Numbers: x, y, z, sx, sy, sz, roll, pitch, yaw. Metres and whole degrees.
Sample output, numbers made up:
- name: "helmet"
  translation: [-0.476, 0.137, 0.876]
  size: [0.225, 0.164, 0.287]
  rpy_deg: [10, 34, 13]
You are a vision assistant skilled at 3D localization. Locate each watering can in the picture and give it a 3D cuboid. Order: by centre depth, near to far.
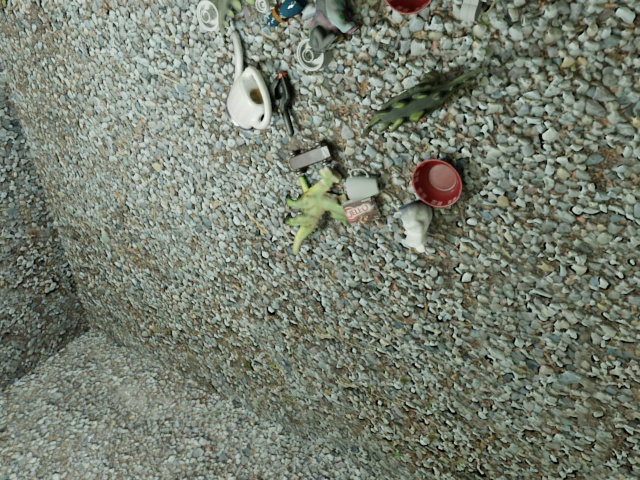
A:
- name: "watering can"
  translation: [-0.263, -0.529, 1.797]
  size: [0.105, 0.350, 0.221]
  rpy_deg: [-16, -13, -37]

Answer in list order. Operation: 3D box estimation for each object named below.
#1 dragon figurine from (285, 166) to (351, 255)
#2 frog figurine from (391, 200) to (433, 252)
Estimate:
- name: "dragon figurine"
  translation: [0.006, -0.094, 1.874]
  size: [0.243, 0.401, 0.125]
  rpy_deg: [13, 35, 20]
- name: "frog figurine"
  translation: [0.314, -0.043, 1.643]
  size: [0.122, 0.161, 0.137]
  rpy_deg: [-26, -10, 14]
